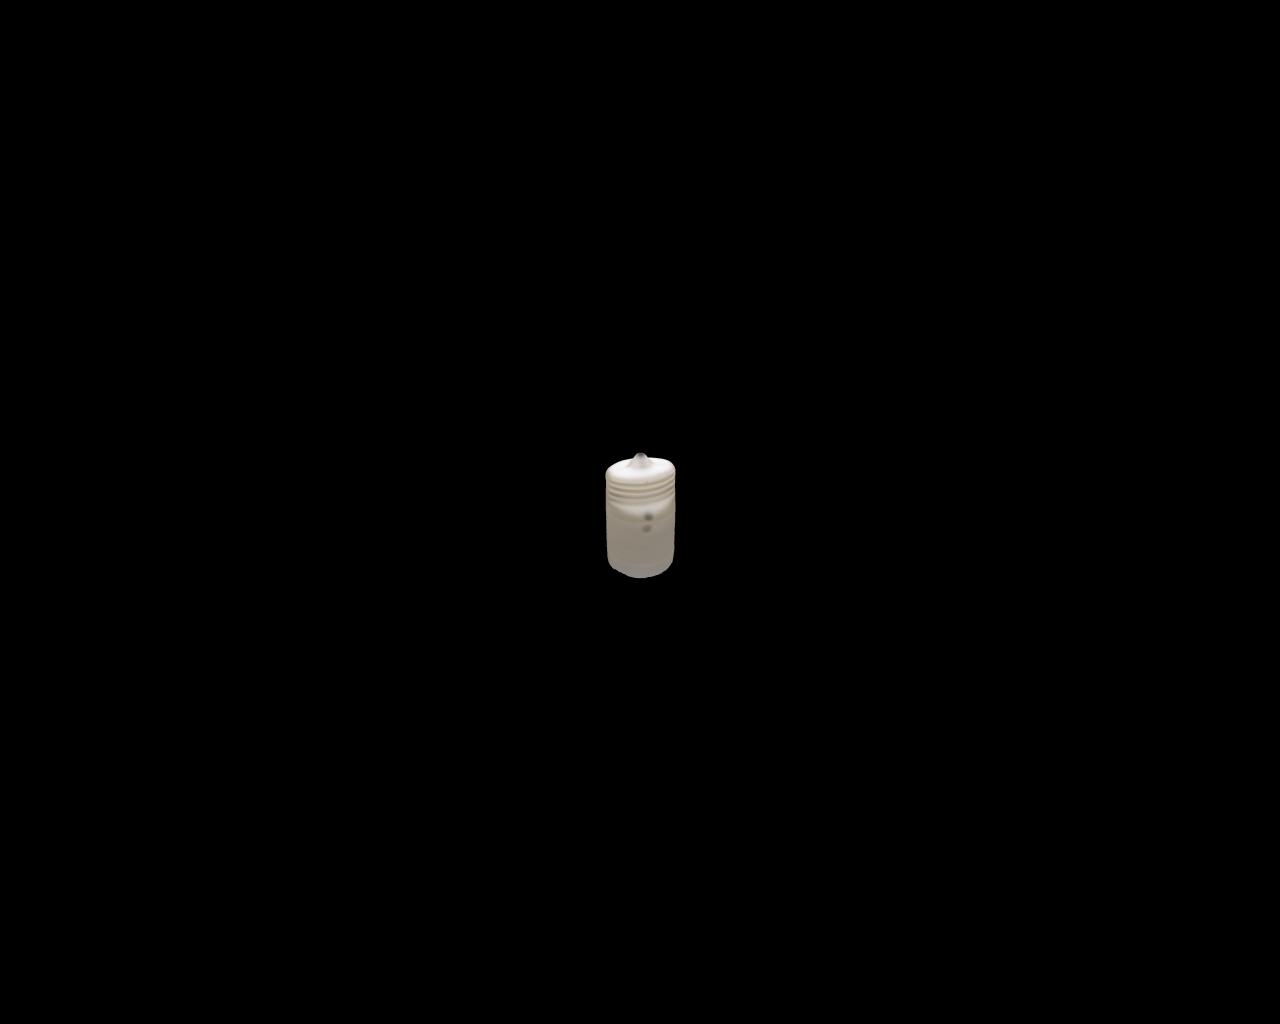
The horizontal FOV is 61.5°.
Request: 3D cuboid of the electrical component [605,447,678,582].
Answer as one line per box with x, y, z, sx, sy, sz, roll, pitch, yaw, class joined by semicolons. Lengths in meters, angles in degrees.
0.001;-0.003;0.650;0.043;0.080;0.043;0;35;0;electrical component
